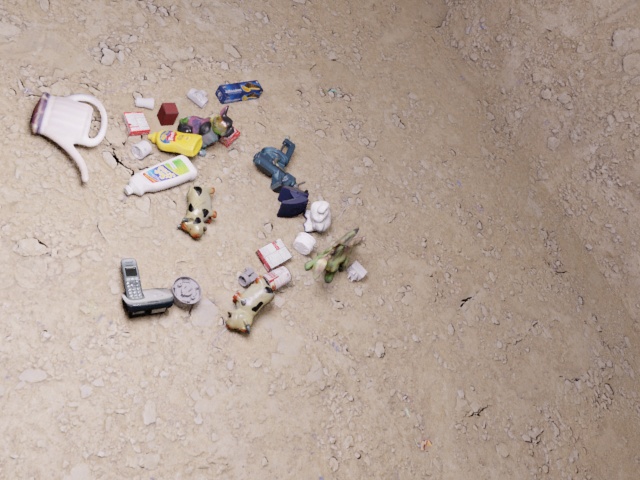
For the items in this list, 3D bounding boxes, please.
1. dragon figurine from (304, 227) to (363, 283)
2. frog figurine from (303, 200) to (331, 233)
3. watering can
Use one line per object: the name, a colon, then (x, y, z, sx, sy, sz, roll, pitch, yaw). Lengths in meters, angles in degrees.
dragon figurine: (0.086, 0.036, 1.945, 0.122, 0.238, 0.417, 46, 51, 5)
frog figurine: (0.006, -0.102, 2.023, 0.122, 0.157, 0.140, 32, 50, -15)
watering can: (-0.826, -0.356, 1.686, 0.224, 0.102, 0.355, 13, 56, -25)
